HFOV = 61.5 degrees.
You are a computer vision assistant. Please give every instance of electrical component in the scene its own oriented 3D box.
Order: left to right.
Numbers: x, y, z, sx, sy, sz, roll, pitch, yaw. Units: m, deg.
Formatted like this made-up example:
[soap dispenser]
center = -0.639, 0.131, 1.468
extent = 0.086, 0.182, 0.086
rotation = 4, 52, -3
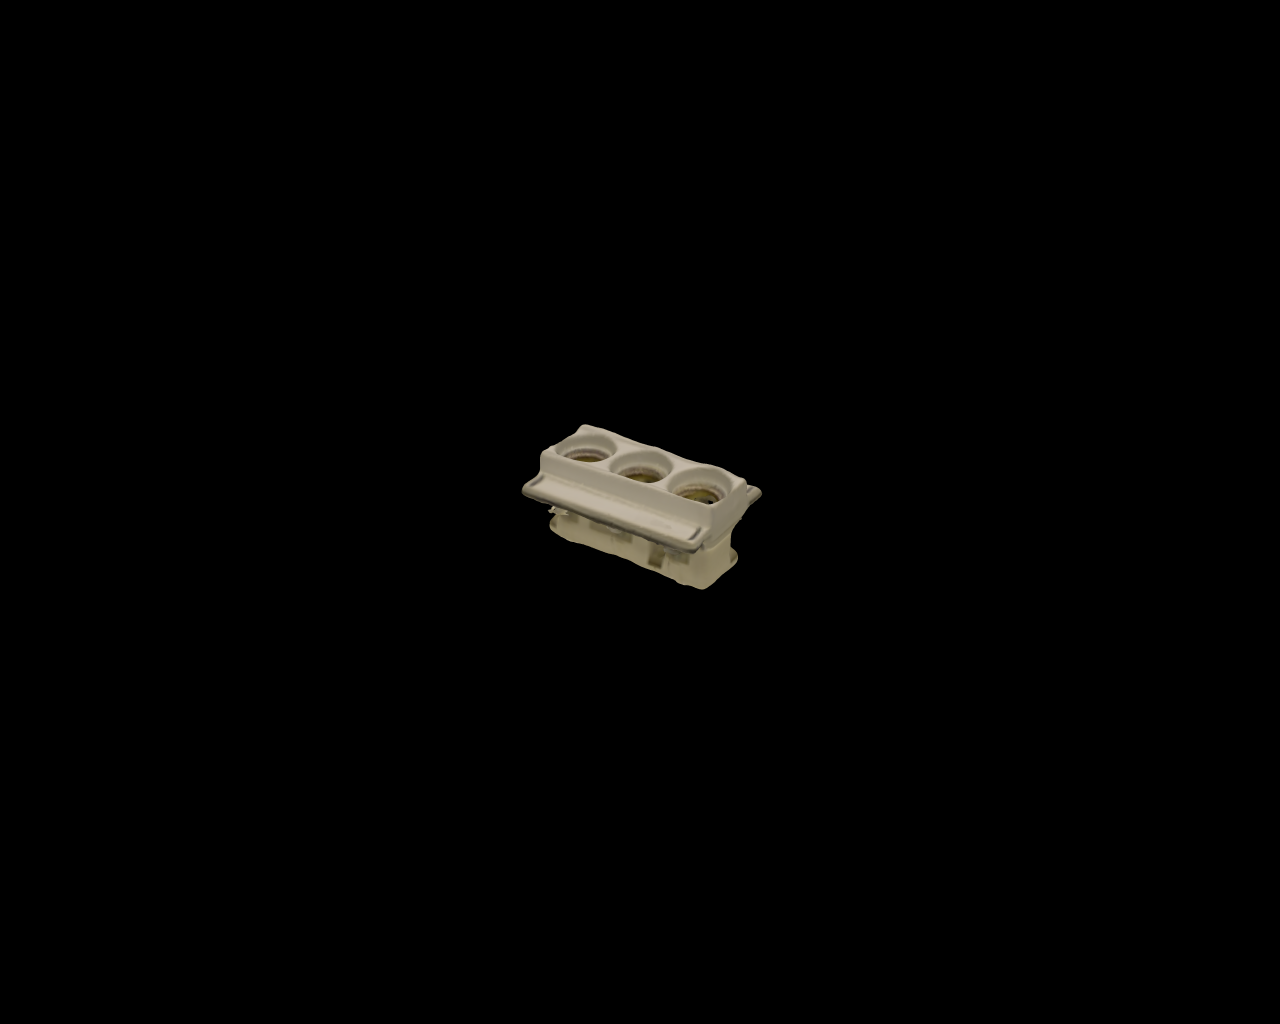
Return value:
[electrical component]
center = 0.001, -0.003, 0.650
extent = 0.121, 0.063, 0.079
rotation = 20, 36, 29
